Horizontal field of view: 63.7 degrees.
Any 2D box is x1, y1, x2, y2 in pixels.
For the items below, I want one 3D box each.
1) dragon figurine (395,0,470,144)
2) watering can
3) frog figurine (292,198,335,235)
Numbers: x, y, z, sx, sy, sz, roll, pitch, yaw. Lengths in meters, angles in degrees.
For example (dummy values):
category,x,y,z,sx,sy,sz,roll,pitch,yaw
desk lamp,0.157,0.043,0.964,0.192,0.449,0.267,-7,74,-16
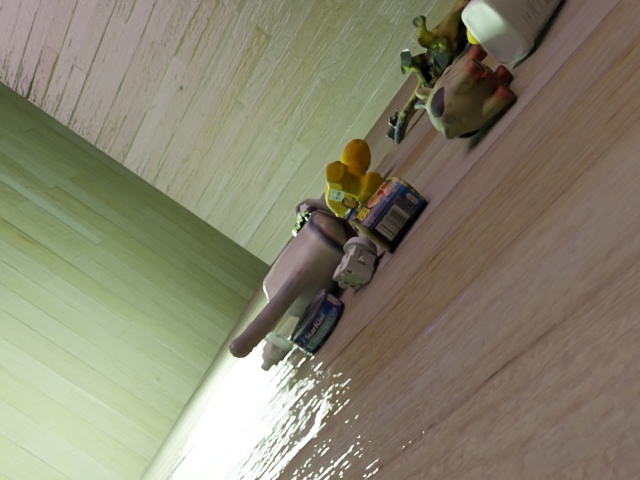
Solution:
category,x,y,z,sx,sy,sz,roll,pitch,yaw
dragon figurine,0.296,-0.432,1.235,0.246,0.123,0.400,-36,-23,-35
watering can,-0.029,0.061,0.811,0.223,0.104,0.349,-54,-3,9
frog figurine,0.004,-0.071,1.406,0.136,0.121,0.162,-13,19,31
